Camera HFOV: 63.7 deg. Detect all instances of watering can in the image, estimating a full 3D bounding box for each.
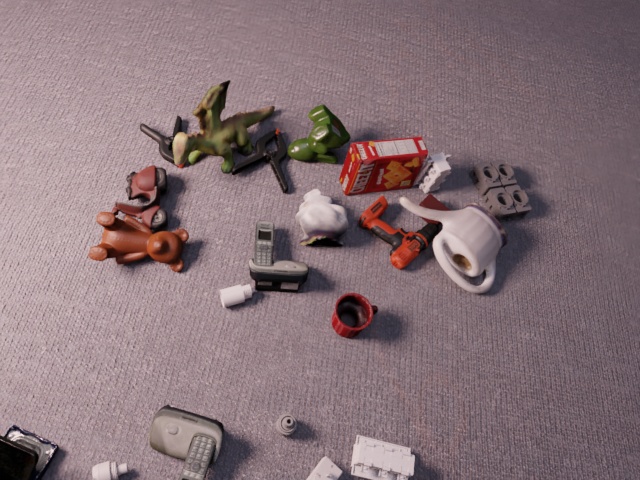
[{"bbox_3d":[0.376,-0.024,1.393,0.228,0.103,0.347,-40,95,-30],"label":"watering can"}]

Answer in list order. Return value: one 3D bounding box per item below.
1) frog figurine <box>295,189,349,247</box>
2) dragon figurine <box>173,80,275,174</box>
[{"bbox_3d":[0.004,-0.069,1.362,0.137,0.121,0.162,-6,71,7],"label":"frog figurine"},{"bbox_3d":[-0.254,-0.323,1.395,0.123,0.237,0.418,31,60,12],"label":"dragon figurine"}]
